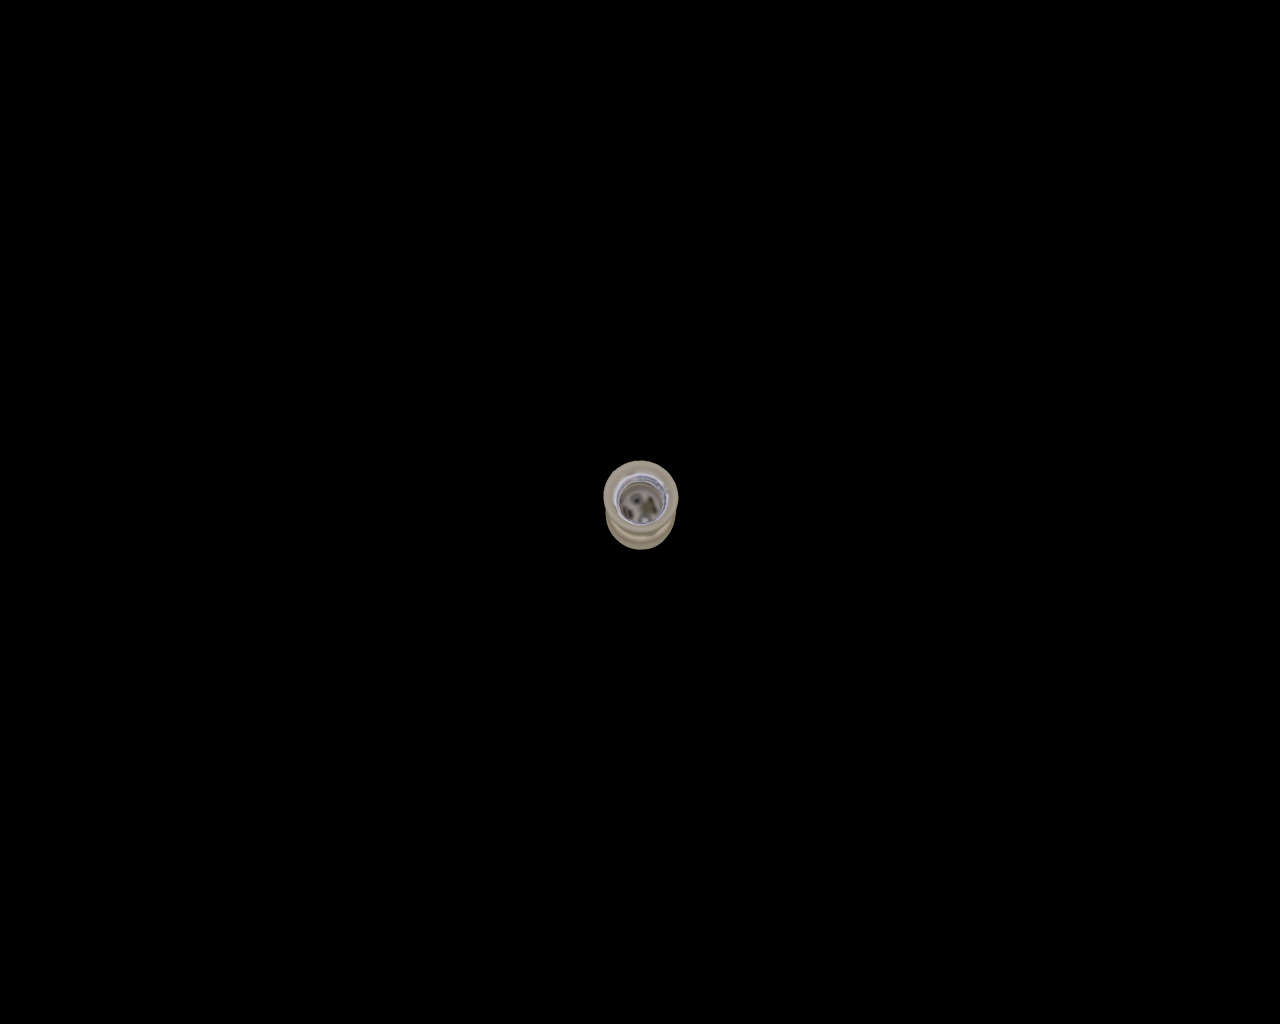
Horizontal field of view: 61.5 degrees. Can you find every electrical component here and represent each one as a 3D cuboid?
[{"bbox_3d":[0.001,-0.003,0.650,0.045,0.045,0.055,0,-15,0],"label":"electrical component"}]
